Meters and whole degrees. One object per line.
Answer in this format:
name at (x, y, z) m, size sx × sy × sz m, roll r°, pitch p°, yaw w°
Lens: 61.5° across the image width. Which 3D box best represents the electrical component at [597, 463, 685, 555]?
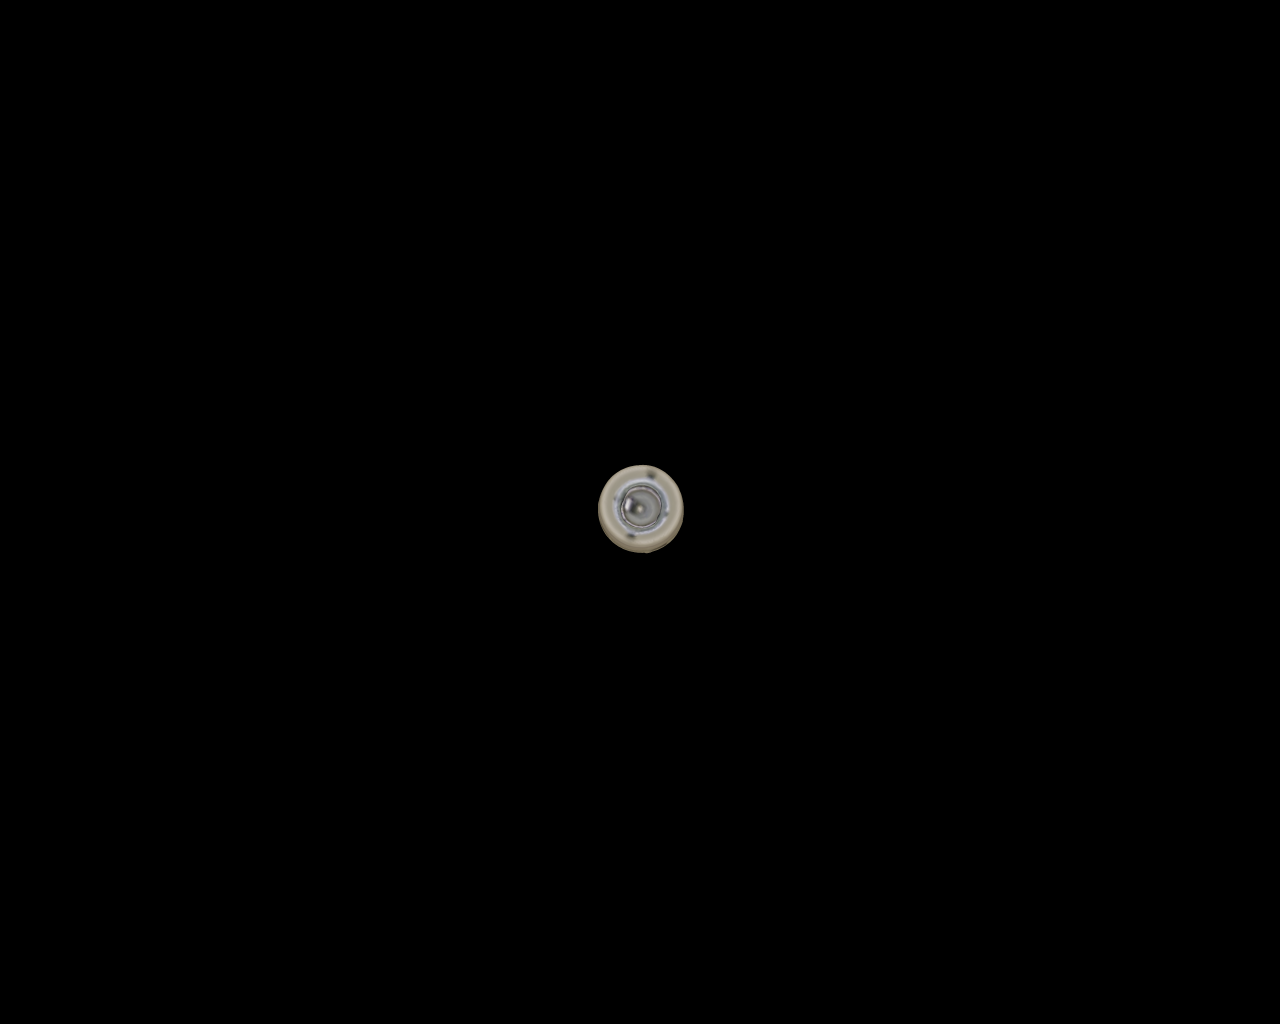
electrical component at (0.001, -0.003, 0.650) m, size 0.055 × 0.055 × 0.047 m, roll 0°, pitch -4°, yaw 0°
